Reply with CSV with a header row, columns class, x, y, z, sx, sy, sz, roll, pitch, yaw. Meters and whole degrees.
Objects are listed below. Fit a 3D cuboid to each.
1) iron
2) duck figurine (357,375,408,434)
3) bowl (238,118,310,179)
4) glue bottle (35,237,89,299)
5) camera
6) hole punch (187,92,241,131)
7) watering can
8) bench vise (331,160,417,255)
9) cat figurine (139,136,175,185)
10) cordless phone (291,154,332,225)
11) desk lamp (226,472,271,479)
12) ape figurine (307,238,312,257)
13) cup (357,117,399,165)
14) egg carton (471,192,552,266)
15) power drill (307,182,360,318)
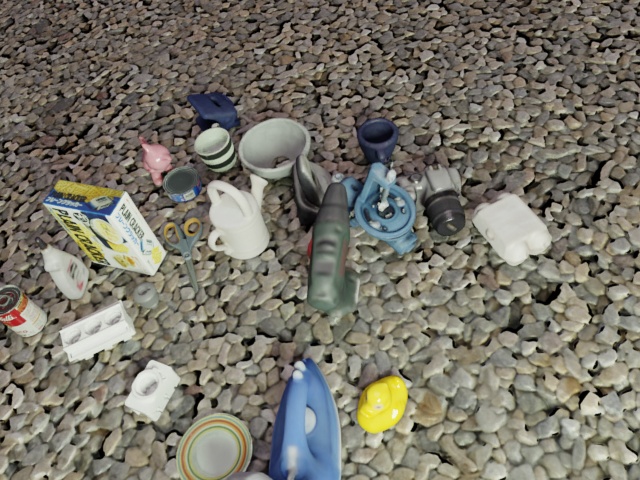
class,x,y,z,sx,sy,sz,roll,pitch,yaw
iron,-0.031,0.287,0.927,0.118,0.142,0.258,-5,55,6
duck figurine,0.102,0.264,0.955,0.077,0.086,0.105,34,67,28
bowl,-0.098,-0.198,1.317,0.167,0.075,0.167,-4,55,6
glue bottle,-0.526,0.048,1.156,0.037,0.173,0.078,-8,54,4
camera,0.230,-0.079,1.164,0.143,0.101,0.136,-14,54,0
hole punch,-0.263,-0.326,1.424,0.101,0.091,0.108,-32,56,-13
watering can,-0.169,-0.059,1.159,0.100,0.194,0.173,5,56,13
bench vise,0.093,-0.080,1.114,0.206,0.220,0.122,20,61,22
cat figurine,-0.386,-0.195,1.337,0.067,0.118,0.127,-34,57,-14
cordless phone,-0.019,-0.131,1.190,0.094,0.185,0.147,-13,54,0
desk lamp,-0.027,0.403,0.801,0.203,0.214,0.118,0,55,10
ape figurine,0.011,0.004,1.148,0.077,0.092,0.076,-3,55,7
cup,0.132,-0.198,1.267,0.091,0.095,0.117,-9,54,3
egg carton,0.371,-0.023,1.121,0.107,0.069,0.150,-26,55,-9
power drill,0.026,0.040,1.048,0.075,0.209,0.229,2,56,11
